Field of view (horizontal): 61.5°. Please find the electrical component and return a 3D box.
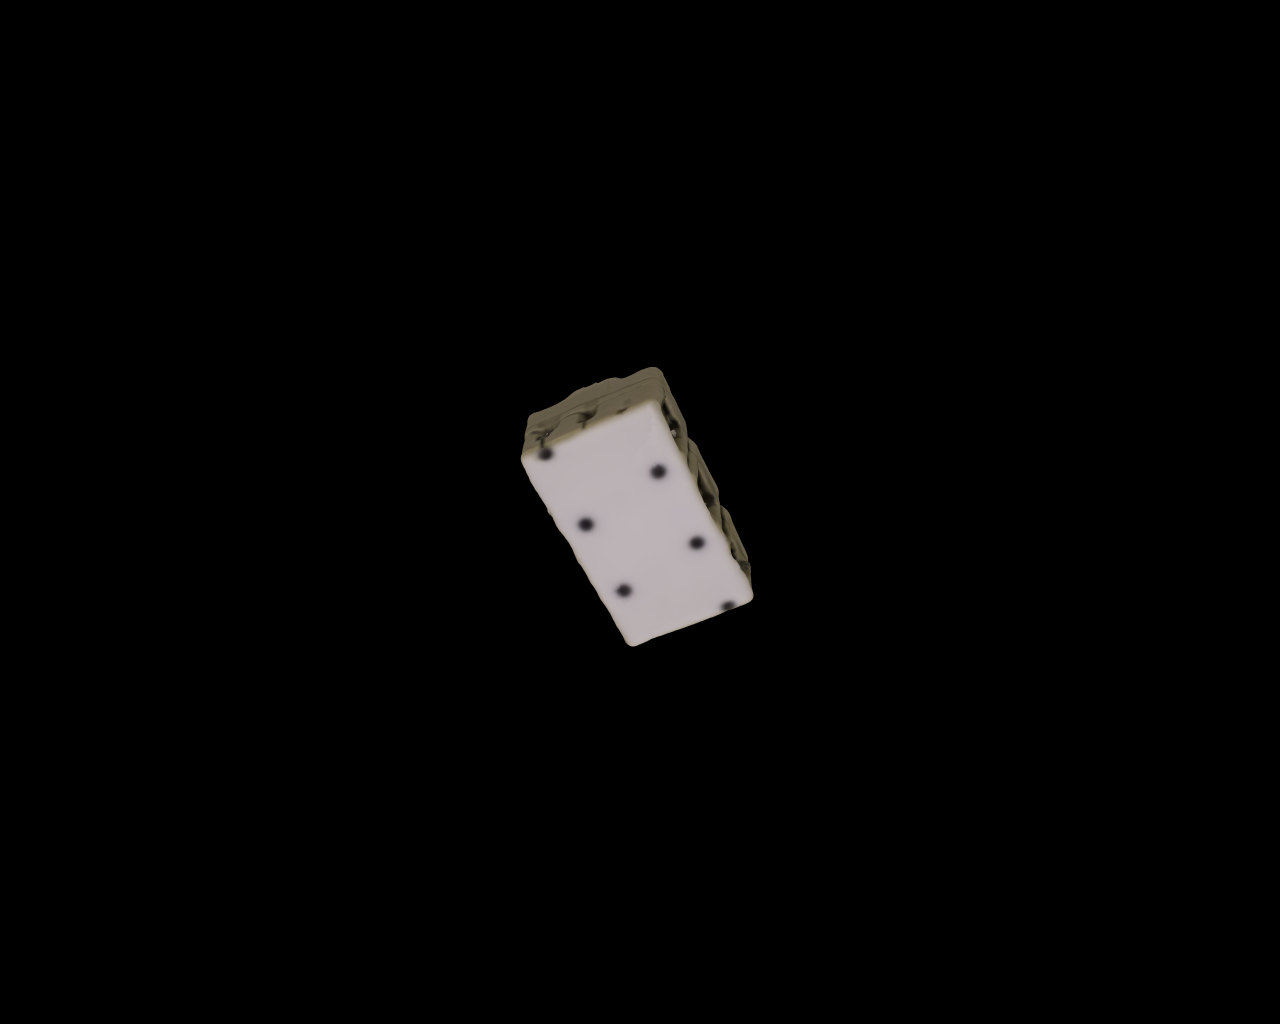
[{"bbox_3d":[0.001,-0.003,0.650,0.089,0.150,0.062,-21,28,12],"label":"electrical component"}]
